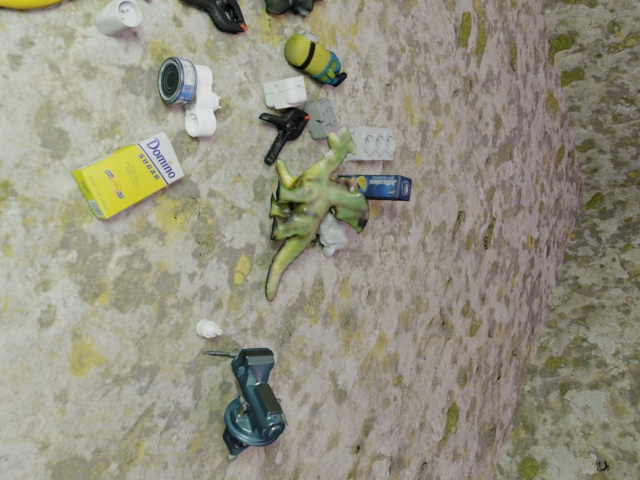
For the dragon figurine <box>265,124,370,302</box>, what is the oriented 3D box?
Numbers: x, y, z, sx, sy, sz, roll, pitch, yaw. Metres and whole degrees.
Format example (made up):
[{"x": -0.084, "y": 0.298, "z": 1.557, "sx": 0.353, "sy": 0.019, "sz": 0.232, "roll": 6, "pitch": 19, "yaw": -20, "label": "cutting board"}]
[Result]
[{"x": 0.004, "y": -0.059, "z": 1.170, "sx": 0.243, "sy": 0.123, "sz": 0.406, "roll": 3, "pitch": 102, "yaw": -17, "label": "dragon figurine"}]

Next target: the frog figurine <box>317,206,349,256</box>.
[{"x": 0.034, "y": -0.046, "z": 1.312, "sx": 0.140, "sy": 0.123, "sz": 0.156, "roll": -43, "pitch": 159, "yaw": -49, "label": "frog figurine"}]
